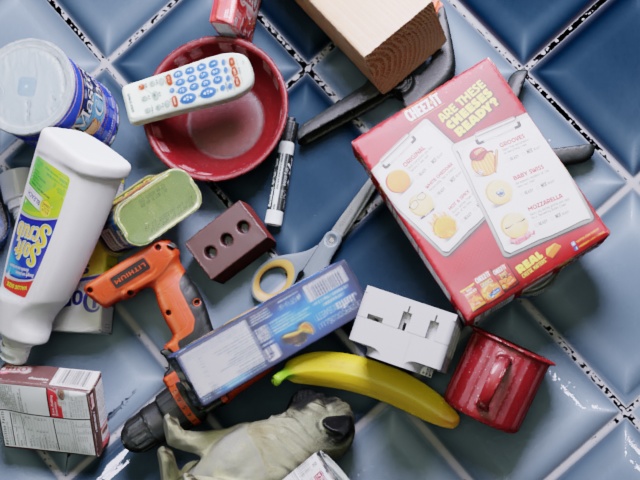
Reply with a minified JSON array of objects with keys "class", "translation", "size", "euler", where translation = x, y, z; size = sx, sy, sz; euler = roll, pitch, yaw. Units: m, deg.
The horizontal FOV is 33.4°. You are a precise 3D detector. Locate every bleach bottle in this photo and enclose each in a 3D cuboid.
[{"class":"bleach bottle","translation":[-0.277,0.017,1.094],"size":[0.103,0.067,0.251],"euler":[34,110,37]}]

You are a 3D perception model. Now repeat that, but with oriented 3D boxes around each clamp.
[{"class":"clamp","translation":[0.076,-0.164,1.150],"size":[0.165,0.036,0.210],"euler":[17,82,15]},{"class":"clamp","translation":[0.198,-0.083,1.118],"size":[0.120,0.039,0.171],"euler":[43,93,18]}]

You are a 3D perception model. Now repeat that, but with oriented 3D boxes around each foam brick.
[{"class":"foam brick","translation":[-0.095,0.003,1.145],"size":[0.078,0.051,0.053],"euler":[-38,78,2]}]

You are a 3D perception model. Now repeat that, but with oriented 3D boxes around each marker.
[{"class":"marker","translation":[-0.041,-0.075,1.165],"size":[0.020,0.020,0.121],"euler":[8,83,10]}]

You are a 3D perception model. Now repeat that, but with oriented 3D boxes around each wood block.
[{"class":"wood block","translation":[0.029,-0.265,1.126],"size":[0.091,0.090,0.206],"euler":[-41,66,1]}]

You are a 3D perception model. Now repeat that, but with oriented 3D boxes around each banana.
[{"class":"banana","translation":[0.046,0.150,1.093],"size":[0.197,0.069,0.037],"euler":[13,128,-7]}]

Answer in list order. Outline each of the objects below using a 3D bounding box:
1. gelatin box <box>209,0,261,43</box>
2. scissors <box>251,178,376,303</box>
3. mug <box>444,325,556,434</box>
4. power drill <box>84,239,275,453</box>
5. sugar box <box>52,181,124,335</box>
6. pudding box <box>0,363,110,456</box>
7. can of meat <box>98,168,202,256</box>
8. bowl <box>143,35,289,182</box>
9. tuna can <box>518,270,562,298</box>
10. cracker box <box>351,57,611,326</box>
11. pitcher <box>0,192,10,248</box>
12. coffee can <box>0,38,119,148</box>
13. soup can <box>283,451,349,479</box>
[{"class":"gelatin box","translation":[-0.090,-0.257,1.164],"size":[0.030,0.089,0.073],"euler":[11,83,10]},{"class":"scissors","translation":[-0.008,0.001,1.150],"size":[0.096,0.016,0.202],"euler":[19,85,10]},{"class":"mug","translation":[0.173,0.139,1.051],"size":[0.093,0.117,0.081],"euler":[25,91,11]},{"class":"power drill","translation":[-0.167,0.108,1.122],"size":[0.184,0.057,0.187],"euler":[-33,93,-4]},{"class":"sugar box","translation":[-0.272,0.014,1.176],"size":[0.093,0.048,0.176],"euler":[2,81,9]},{"class":"pudding box","translation":[-0.286,0.181,1.137],"size":[0.113,0.039,0.090],"euler":[5,120,11]},{"class":"can of meat","translation":[-0.183,-0.030,1.127],"size":[0.102,0.084,0.057],"euler":[-38,102,-25]},{"class":"bowl","translation":[-0.109,-0.138,1.167],"size":[0.162,0.055,0.162],"euler":[-1,81,9]},{"class":"tuna can","translation":[0.208,0.017,1.103],"size":[0.086,0.033,0.086],"euler":[-1,82,9]},{"class":"cracker box","translation":[0.157,-0.046,1.061],"size":[0.164,0.072,0.214],"euler":[-32,77,-2]},{"class":"pitcher","translation":[-0.462,-0.066,1.187],"size":[0.145,0.149,0.243],"euler":[-28,75,19]},{"class":"coffee can","translation":[-0.289,-0.147,1.154],"size":[0.103,0.140,0.103],"euler":[-1,81,9]},{"class":"soup can","translation":[-0.018,0.259,1.022],"size":[0.102,0.068,0.068],"euler":[-41,78,0]}]
